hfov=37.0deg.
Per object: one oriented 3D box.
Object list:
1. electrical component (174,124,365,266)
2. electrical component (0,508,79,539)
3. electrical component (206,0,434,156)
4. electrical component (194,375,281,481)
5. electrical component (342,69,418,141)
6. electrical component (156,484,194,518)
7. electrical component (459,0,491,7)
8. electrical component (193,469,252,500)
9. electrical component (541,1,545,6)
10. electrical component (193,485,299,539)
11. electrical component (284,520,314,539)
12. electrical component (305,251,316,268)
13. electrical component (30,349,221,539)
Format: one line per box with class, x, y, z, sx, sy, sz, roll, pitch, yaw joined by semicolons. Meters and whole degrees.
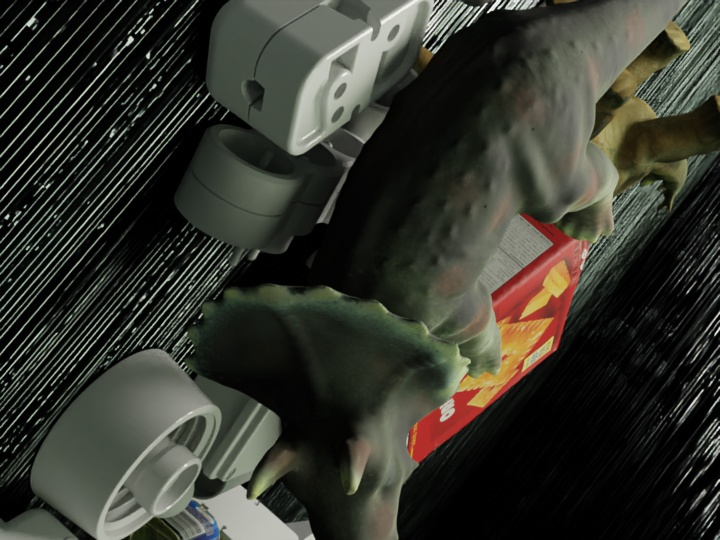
electrical component;-0.047;-0.034;0.558;0.073;0.052;0.138;-60;163;22
electrical component;-0.193;0.172;0.572;0.095;0.059;0.053;-27;150;-56
electrical component;-0.020;-0.102;0.475;0.095;0.059;0.053;-41;160;-36
electrical component;-0.065;0.079;0.733;0.108;0.056;0.109;-56;163;11
electrical component;0.008;-0.085;0.622;0.044;0.044;0.065;-41;165;-35
electrical component;-0.131;0.146;0.720;0.040;0.040;0.078;-48;163;-17
electrical component;0.070;-0.186;0.548;0.095;0.059;0.053;-50;163;-10
electrical component;-0.097;0.138;0.792;0.043;0.043;0.081;-57;164;14
electrical component;0.187;-0.201;0.812;0.138;0.074;0.052;-55;164;6
electrical component;-0.103;0.210;0.843;0.050;0.089;0.055;-26;149;-56
electrical component;-0.100;0.281;0.950;0.105;0.060;0.186;-13;180;25
electrical component;0.000;0.000;0.722;0.047;0.066;0.077;-46;164;1
electrical component;-0.126;0.106;0.615;0.108;0.060;0.108;-47;163;-19
